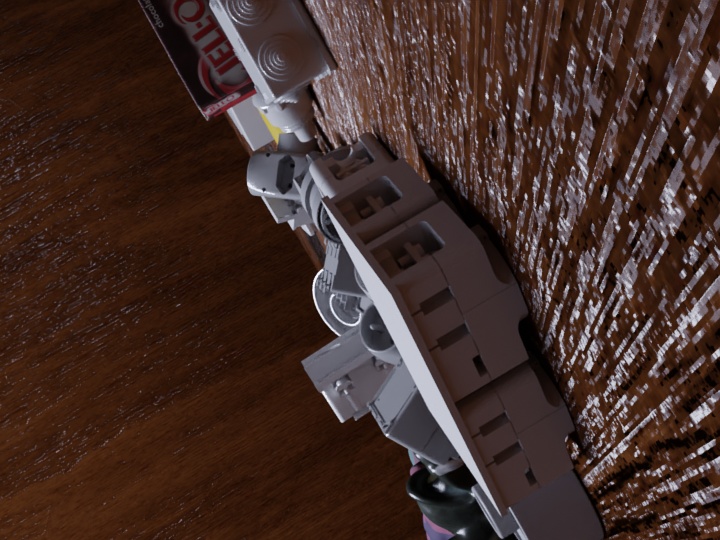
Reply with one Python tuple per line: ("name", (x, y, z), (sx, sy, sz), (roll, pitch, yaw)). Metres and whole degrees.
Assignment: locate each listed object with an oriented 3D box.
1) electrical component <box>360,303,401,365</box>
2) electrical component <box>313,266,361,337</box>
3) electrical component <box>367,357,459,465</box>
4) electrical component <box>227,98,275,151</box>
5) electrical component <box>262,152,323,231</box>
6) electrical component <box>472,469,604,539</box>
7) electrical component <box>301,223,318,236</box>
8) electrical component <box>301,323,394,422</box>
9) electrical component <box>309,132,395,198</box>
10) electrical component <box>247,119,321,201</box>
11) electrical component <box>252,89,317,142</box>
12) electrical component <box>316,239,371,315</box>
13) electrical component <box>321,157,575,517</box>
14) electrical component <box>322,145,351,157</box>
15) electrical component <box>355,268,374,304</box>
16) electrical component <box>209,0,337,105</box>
("electrical component", (0.040, 0.034, 0.848), (0.077, 0.043, 0.079), (23, -116, -51))
("electrical component", (0.003, 0.023, 1.066), (0.099, 0.064, 0.099), (22, 131, 28))
("electrical component", (0.060, 0.085, 0.786), (0.061, 0.096, 0.061), (32, -175, -17))
("electrical component", (-0.136, -0.212, 1.237), (0.108, 0.056, 0.108), (57, 175, 39))
("electrical component", (-0.052, -0.080, 1.071), (0.042, 0.081, 0.063), (57, 153, 34))
("electrical component", (0.113, 0.153, 0.745), (0.108, 0.060, 0.108), (59, 176, 6))
("electrical component", (-0.062, -0.092, 1.238), (0.099, 0.048, 0.100), (60, 176, -11))
("electrical component", (0.017, 0.076, 0.949), (0.063, 0.121, 0.079), (58, 176, -6))
("electrical component", (0.011, -0.036, 0.718), (0.055, 0.050, 0.089), (56, 174, 48))
("electrical component", (-0.060, -0.105, 1.010), (0.043, 0.077, 0.079), (4, -87, -73))
("electrical component", (-0.059, -0.137, 0.915), (0.062, 0.048, 0.048), (55, 180, -39))
("electrical component", (0.000, 0.000, 0.939), (0.121, 0.063, 0.078), (-153, 74, -83))
("electrical component", (0.056, 0.037, 0.615), (0.186, 0.060, 0.105), (63, 175, -37))
("electrical component", (-0.009, -0.062, 0.839), (0.062, 0.043, 0.043), (60, 176, -18))
("electrical component", (0.029, 0.007, 0.789), (0.055, 0.055, 0.047), (57, 179, 36))
("electrical component", (-0.063, -0.162, 0.737), (0.099, 0.048, 0.100), (60, 176, -9))
